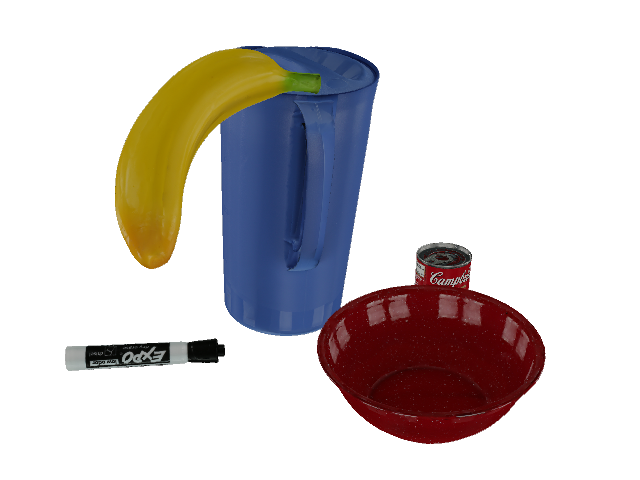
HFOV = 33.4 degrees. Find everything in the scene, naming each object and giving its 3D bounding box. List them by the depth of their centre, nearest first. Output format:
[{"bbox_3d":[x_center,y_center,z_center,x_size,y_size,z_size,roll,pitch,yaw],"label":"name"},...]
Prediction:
[{"bbox_3d":[-0.068,-0.060,0.590,0.070,0.037,0.197,19,44,17],"label":"banana"},{"bbox_3d":[0.078,0.096,0.771,0.162,0.055,0.162,-1,30,0],"label":"bowl"},{"bbox_3d":[-0.134,0.088,0.821,0.121,0.020,0.020,-3,0,-3],"label":"marker"},{"bbox_3d":[-0.024,-0.037,0.922,0.145,0.243,0.149,19,31,26],"label":"pitcher"},{"bbox_3d":[0.150,0.063,1.325,0.068,0.102,0.068,1,24,-1],"label":"soup can"}]
